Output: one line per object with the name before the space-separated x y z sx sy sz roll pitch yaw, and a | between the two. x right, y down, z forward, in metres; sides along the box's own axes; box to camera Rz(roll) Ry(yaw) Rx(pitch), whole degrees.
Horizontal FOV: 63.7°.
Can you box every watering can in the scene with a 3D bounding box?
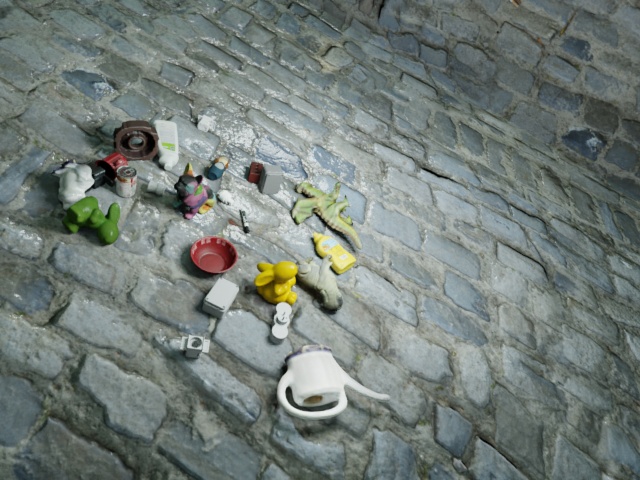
watering can | 0.028 0.425 1.560 0.348 0.101 0.229 0 48 -23

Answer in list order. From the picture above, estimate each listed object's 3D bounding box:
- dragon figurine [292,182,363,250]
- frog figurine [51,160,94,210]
dragon figurine | 0.006 -0.105 2.093 0.243 0.119 0.420 -11 50 -10
frog figurine | -0.841 -0.184 1.777 0.123 0.137 0.159 -18 88 -80
